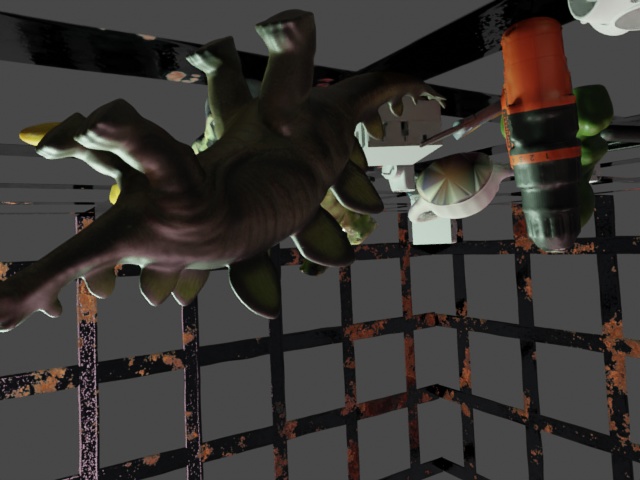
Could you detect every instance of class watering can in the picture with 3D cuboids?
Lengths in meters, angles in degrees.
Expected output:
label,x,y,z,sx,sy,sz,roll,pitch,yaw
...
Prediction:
label,x,y,z,sx,sy,sz,roll,pitch,yaw
watering can,0.340,-0.127,1.095,0.345,0.105,0.222,-26,160,16

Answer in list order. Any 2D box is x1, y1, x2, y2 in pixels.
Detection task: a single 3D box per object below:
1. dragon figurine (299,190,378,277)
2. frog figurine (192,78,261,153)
label,x,y,z,sx,sy,sz,roll,pitch,yaw
dragon figurine,0.003,-0.049,0.978,0.122,0.242,0.411,2,-176,33
frog figurine,-0.044,-0.124,0.549,0.138,0.120,0.162,19,-135,30
